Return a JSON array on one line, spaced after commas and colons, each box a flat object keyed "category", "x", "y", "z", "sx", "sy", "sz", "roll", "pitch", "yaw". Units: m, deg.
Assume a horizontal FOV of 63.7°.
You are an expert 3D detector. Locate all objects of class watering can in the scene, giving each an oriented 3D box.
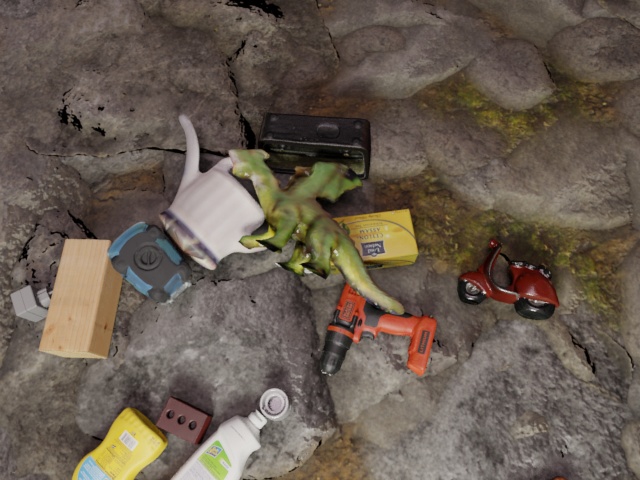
[{"category": "watering can", "x": -0.227, "y": -0.089, "z": 1.032, "sx": 0.350, "sy": 0.102, "sz": 0.226, "roll": 42, "pitch": 75, "yaw": 14}]

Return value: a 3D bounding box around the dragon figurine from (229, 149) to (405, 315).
[{"category": "dragon figurine", "x": 0.003, "y": -0.048, "z": 0.950, "sx": 0.410, "sy": 0.120, "sz": 0.247, "roll": 26, "pitch": 67, "yaw": 0}]
